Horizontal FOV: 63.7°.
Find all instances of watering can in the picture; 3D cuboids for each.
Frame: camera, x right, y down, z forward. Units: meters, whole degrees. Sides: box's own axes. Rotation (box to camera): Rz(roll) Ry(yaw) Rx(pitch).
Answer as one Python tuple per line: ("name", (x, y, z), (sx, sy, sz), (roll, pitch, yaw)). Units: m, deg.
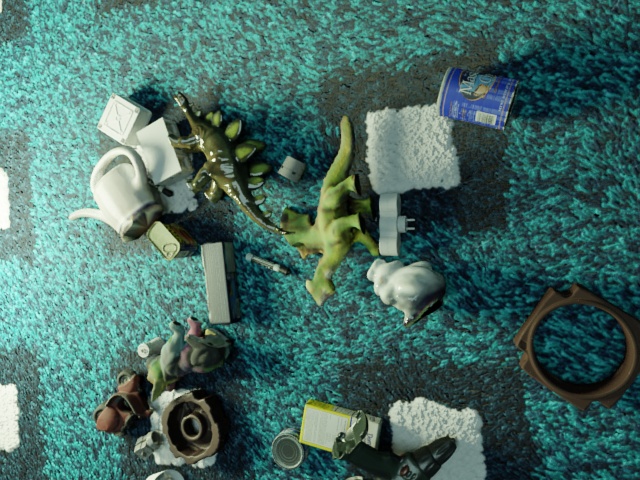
("watering can", (-0.543, -0.090, 1.369), (0.342, 0.105, 0.226), (-42, 80, 31))

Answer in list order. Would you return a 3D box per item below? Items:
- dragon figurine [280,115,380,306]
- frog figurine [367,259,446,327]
("dragon figurine", (0.004, -0.059, 1.172), (0.241, 0.121, 0.415), (-15, 75, 27))
("frog figurine", (0.181, 0.087, 1.090), (0.138, 0.120, 0.161), (-33, 67, -16))
